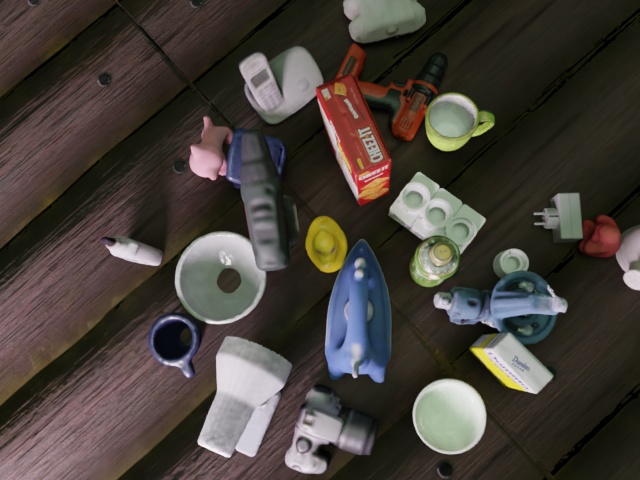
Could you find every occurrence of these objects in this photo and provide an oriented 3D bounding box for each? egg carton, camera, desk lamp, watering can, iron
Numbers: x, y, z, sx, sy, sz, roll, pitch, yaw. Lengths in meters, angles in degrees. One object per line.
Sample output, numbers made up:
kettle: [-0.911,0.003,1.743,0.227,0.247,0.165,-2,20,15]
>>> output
egg carton: [0.125,-0.441,1.111,0.150,0.069,0.107,-15,80,2]
camera: [0.024,0.334,0.976,0.136,0.101,0.143,17,82,7]
desk lamp: [-0.125,0.263,0.942,0.118,0.213,0.203,21,83,8]
watering can: [0.571,0.015,0.938,0.101,0.194,0.173,26,84,9]
iron: [0.066,0.115,0.988,0.118,0.141,0.258,1,81,5]

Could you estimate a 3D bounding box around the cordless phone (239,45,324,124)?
cordless phone: [-0.074,-0.304,1.045,0.147,0.185,0.094,-40,80,-2]

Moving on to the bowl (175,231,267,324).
bowl: [-0.173,0.070,1.048,0.167,0.075,0.167,-1,81,4]

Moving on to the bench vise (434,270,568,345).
bench vise: [0.299,0.117,0.929,0.207,0.220,0.121,-13,80,2]

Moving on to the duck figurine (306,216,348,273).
duck figurine: [0.010,0.004,1.039,0.077,0.086,0.104,-10,80,3]

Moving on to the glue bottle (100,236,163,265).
glue bottle: [-0.345,0.014,1.020,0.078,0.173,0.037,11,82,7]

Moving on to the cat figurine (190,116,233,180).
cat figurine: [-0.208,-0.167,1.068,0.067,0.118,0.128,1,81,5]

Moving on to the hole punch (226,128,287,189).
hole punch: [-0.116,-0.148,1.071,0.101,0.091,0.109,8,81,6]

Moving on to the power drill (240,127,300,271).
power drill: [-0.088,-0.056,0.994,0.075,0.208,0.229,-10,80,3]

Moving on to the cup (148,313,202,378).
cup: [-0.242,0.189,1.024,0.091,0.095,0.117,-27,80,0]

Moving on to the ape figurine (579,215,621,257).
ape figurine: [0.493,-0.006,0.999,0.078,0.092,0.076,-39,80,-2]
